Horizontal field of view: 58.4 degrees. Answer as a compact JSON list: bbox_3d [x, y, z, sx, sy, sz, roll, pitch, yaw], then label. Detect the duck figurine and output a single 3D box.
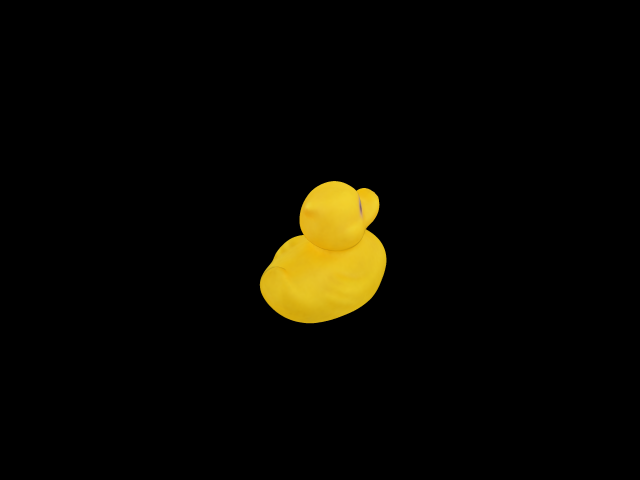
[{"bbox_3d":[0.004,0.001,0.400,0.105,0.086,0.077,-31,50,-30],"label":"duck figurine"}]
